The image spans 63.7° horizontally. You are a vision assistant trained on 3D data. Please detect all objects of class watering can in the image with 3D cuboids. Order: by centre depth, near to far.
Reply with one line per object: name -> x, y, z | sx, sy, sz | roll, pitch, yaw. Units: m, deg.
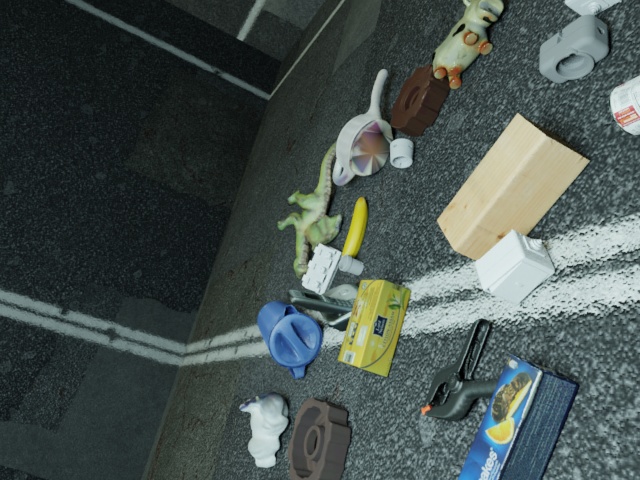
watering can -> 0.127, -0.299, 1.382 | 0.345, 0.103, 0.227 | -65, 21, 9

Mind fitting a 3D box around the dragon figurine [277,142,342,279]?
dragon figurine -> 0.005, -0.076, 1.509 | 0.247, 0.121, 0.406 | 44, 113, 51

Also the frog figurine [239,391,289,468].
frog figurine -> -0.124, 0.457, 1.247 | 0.135, 0.123, 0.161 | -39, 69, 39
